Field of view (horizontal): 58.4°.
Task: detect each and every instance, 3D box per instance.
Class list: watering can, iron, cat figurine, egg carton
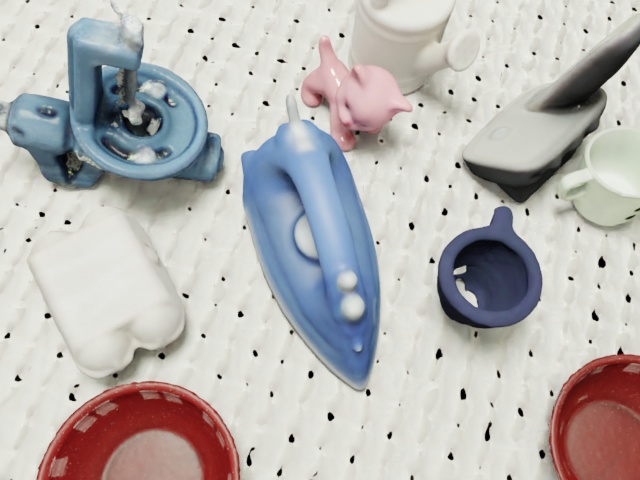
[{"bbox_3d":[0.094,-0.241,0.587,0.172,0.194,0.101,32,71,9],"label":"watering can"},{"bbox_3d":[0.005,0.002,0.517,0.119,0.141,0.258,-16,71,-9],"label":"iron"},{"bbox_3d":[0.035,-0.156,0.592,0.067,0.118,0.127,-31,74,-14],"label":"cat figurine"},{"bbox_3d":[-0.194,0.044,0.527,0.107,0.069,0.150,-31,74,-14],"label":"egg carton"}]

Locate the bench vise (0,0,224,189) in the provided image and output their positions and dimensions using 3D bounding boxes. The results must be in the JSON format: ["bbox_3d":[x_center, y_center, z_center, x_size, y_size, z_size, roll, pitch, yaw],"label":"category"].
[{"bbox_3d":[-0.198,-0.108,0.504,0.207,0.220,0.121,-14,71,-9],"label":"bench vise"}]

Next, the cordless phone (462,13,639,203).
[{"bbox_3d":[0.228,-0.132,0.559,0.094,0.185,0.148,41,72,12],"label":"cordless phone"}]

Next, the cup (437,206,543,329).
[{"bbox_3d":[0.150,0.033,0.539,0.091,0.095,0.118,17,69,3],"label":"cup"}]
